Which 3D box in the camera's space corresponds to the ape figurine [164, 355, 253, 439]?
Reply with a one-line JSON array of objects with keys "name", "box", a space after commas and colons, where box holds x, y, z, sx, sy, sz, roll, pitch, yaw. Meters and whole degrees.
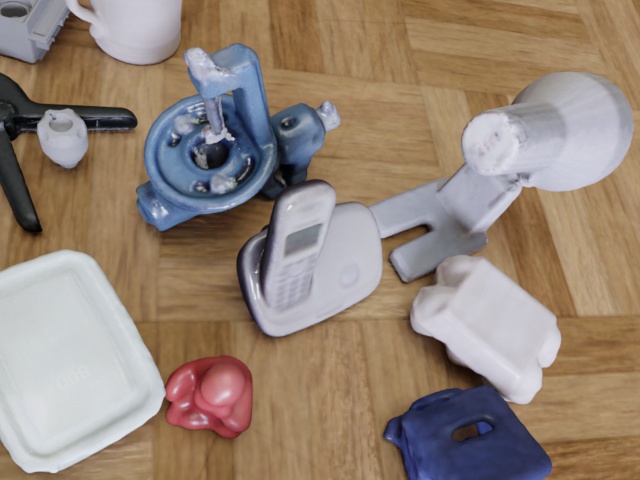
[{"name": "ape figurine", "box": [-0.085, 0.125, 0.470, 0.076, 0.077, 0.092, -36, -13, -30]}]

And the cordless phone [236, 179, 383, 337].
[{"name": "cordless phone", "box": [0.005, 0.002, 0.509, 0.148, 0.094, 0.185, -24, -19, -27]}]

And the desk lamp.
[{"name": "desk lamp", "box": [0.181, -0.067, 0.585, 0.204, 0.118, 0.213, -22, -20, -26]}]

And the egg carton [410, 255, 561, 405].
[{"name": "egg carton", "box": [0.168, 0.087, 0.581, 0.107, 0.150, 0.069, -47, -7, -31]}]

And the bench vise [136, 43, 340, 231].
[{"name": "bench vise", "box": [-0.073, -0.112, 0.528, 0.208, 0.121, 0.219, -44, -9, -31]}]

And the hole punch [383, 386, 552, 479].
[{"name": "hole punch", "box": [0.127, 0.181, 0.504, 0.109, 0.101, 0.091, -11, -24, -22]}]

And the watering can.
[{"name": "watering can", "box": [-0.191, -0.297, 0.608, 0.101, 0.173, 0.194, 26, -32, -2]}]
